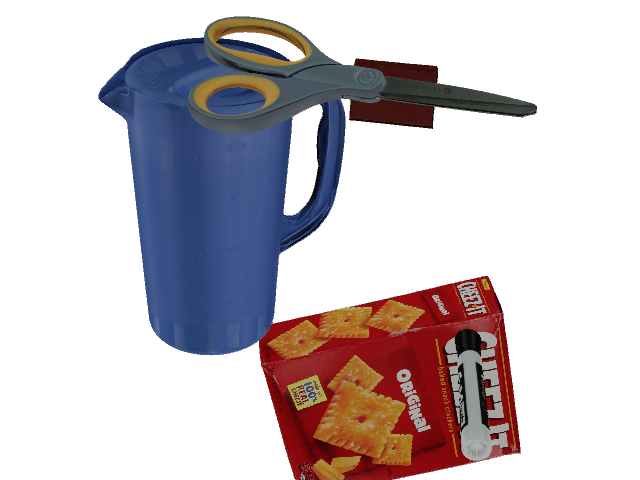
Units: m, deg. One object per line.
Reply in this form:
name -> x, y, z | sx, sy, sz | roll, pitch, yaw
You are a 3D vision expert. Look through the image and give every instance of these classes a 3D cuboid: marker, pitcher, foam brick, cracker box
marker -> 0.101, 0.099, 0.715 | 0.020, 0.020, 0.121 | 0, 32, 5
pitcher -> -0.078, -0.032, 0.863 | 0.149, 0.243, 0.144 | 22, 37, 27
foam brick -> 0.066, -0.134, 0.971 | 0.078, 0.051, 0.053 | 6, 17, 4
cracker box -> 0.065, 0.137, 0.969 | 0.213, 0.164, 0.072 | -12, 30, 2

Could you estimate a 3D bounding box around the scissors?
scissors -> 0.011, -0.078, 0.606 | 0.202, 0.096, 0.016 | 24, -31, 21
